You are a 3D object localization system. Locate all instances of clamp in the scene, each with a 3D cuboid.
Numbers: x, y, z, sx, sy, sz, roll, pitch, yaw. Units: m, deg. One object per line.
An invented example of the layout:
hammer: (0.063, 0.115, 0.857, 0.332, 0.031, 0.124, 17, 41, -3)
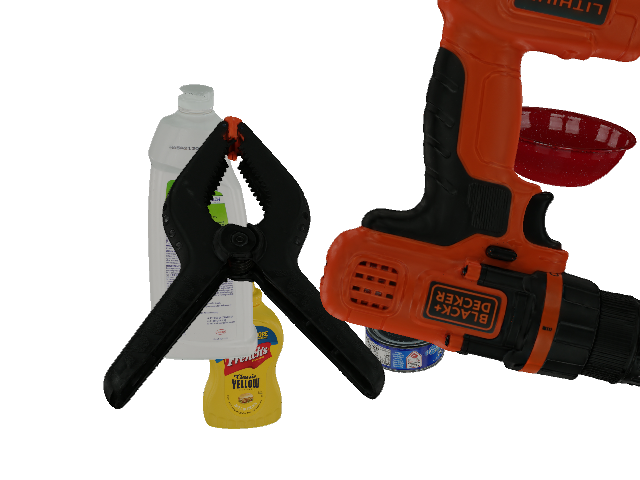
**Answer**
clamp: (-0.041, 0.013, 0.673, 0.164, 0.210, 0.036, 5, -33, -5)

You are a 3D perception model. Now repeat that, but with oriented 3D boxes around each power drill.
power drill: (0.106, -0.030, 0.507, 0.184, 0.188, 0.057, 13, 4, -1)

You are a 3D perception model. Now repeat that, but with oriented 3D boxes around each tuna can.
tuna can: (0.090, 0.103, 1.144, 0.086, 0.034, 0.086, -1, 29, 1)

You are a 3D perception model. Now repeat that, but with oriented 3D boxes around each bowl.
bowl: (0.259, -0.100, 1.173, 0.162, 0.055, 0.162, 6, 22, -3)

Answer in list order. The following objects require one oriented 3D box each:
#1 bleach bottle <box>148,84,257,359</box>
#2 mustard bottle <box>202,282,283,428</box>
bleach bottle: (-0.105, -0.016, 0.972, 0.102, 0.251, 0.068, -1, 22, -10)
mustard bottle: (-0.093, 0.132, 1.296, 0.096, 0.192, 0.058, -1, 18, -11)
